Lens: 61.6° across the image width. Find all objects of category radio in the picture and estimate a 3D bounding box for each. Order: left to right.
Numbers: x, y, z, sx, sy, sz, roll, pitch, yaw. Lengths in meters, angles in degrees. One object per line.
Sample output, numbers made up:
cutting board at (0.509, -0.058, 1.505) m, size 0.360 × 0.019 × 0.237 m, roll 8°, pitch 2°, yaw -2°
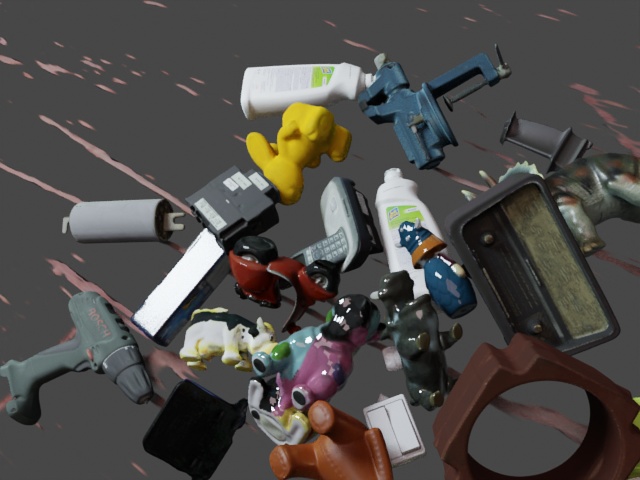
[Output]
radio at (0.264, 0.040, 0.689) m, size 0.131 × 0.073 × 0.229 m, roll -29°, pitch 93°, yaw 12°

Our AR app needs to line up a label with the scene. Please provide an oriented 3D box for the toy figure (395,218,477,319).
toy figure at (0.160, 0.036, 0.750) m, size 0.064 × 0.057 × 0.154 m, roll -35°, pitch 61°, yaw 14°

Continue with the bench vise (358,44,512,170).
bench vise at (0.196, -0.247, 0.912) m, size 0.241 × 0.128 × 0.224 m, roll -27°, pitch 68°, yaw 19°

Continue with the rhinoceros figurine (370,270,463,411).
rhinoceros figurine at (0.132, 0.133, 0.725) m, size 0.073 × 0.112 × 0.190 m, roll -20°, pitch 94°, yaw -25°

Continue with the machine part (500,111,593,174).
machine part at (0.367, -0.160, 0.889) m, size 0.139 × 0.039 × 0.084 m, roll 32°, pitch 83°, yaw 23°

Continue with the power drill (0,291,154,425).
power drill at (-0.392, 0.207, 0.858) m, size 0.207 × 0.086 × 0.232 m, roll -34°, pitch 61°, yaw -1°

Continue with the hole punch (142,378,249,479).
hole punch at (-0.184, 0.273, 0.785) m, size 0.116 × 0.092 × 0.142 m, roll 34°, pitch 70°, yaw -8°

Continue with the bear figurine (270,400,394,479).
bear figurine at (0.044, 0.306, 0.635) m, size 0.120 × 0.131 × 0.196 m, roll -49°, pitch 40°, yaw 13°

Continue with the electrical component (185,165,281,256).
electrical component at (-0.133, -0.055, 0.882) m, size 0.134 × 0.058 × 0.115 m, roll -35°, pitch 63°, yaw -16°

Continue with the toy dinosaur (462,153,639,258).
toy dinosaur at (0.404, -0.066, 0.797) m, size 0.405 × 0.131 × 0.192 m, roll -19°, pitch 62°, yaw -4°

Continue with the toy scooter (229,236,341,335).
toy scooter at (-0.063, 0.077, 0.830) m, size 0.184 × 0.075 × 0.135 m, roll 19°, pitch 112°, yaw 16°

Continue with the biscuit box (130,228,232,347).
biscuit box at (-0.220, 0.077, 0.893) m, size 0.063 × 0.059 × 0.202 m, roll 33°, pitch 75°, yaw 23°

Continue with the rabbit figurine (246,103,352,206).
rabbit figurine at (-0.051, -0.149, 0.939) m, size 0.163 × 0.121 × 0.173 m, roll 21°, pitch 89°, yaw 24°

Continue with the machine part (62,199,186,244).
machine part at (-0.355, -0.034, 0.967) m, size 0.243 × 0.079 × 0.079 m, roll -1°, pitch 65°, yaw 13°

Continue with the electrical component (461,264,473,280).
electrical component at (0.270, 0.057, 0.786) m, size 0.119 × 0.074 × 0.048 m, roll 30°, pitch 76°, yaw 26°

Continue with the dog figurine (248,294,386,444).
dog figurine at (0.010, 0.175, 0.777) m, size 0.109 × 0.191 × 0.219 m, roll 32°, pitch 41°, yaw 28°

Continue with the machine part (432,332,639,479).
machine part at (0.254, 0.229, 0.641) m, size 0.201 × 0.087 × 0.201 m, roll 26°, pitch 101°, yaw -3°

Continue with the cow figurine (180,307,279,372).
cow figurine at (-0.127, 0.152, 0.835) m, size 0.167 × 0.068 × 0.098 m, roll -1°, pitch 58°, yaw 11°

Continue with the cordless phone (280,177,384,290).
cordless phone at (-0.002, -0.003, 0.881) m, size 0.184 × 0.088 × 0.147 m, roll -26°, pitch 61°, yaw 20°
